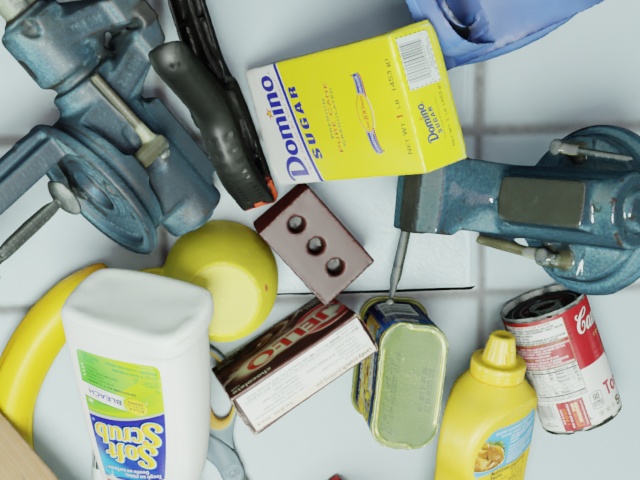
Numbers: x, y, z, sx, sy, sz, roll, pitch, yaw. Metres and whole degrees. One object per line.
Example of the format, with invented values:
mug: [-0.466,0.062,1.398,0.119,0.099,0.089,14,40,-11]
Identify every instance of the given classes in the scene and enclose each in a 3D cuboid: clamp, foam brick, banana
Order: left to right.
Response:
banana: [-0.217,0.106,0.821,0.069,0.037,0.198,11,101,-33]
clamp: [-0.074,-0.095,0.745,0.036,0.164,0.210,-15,126,7]
foam brick: [-0.005,0.001,0.815,0.053,0.051,0.078,-43,100,1]

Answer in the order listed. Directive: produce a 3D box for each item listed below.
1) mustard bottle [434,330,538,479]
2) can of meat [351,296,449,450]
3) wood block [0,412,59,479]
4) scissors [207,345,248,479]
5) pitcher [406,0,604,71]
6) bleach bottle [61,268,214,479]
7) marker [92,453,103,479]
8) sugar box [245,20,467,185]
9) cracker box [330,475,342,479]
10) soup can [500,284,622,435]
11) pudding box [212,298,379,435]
mustard bottle: [0.126,0.158,0.818,0.096,0.058,0.192,-16,120,-43]
can of meat: [0.061,0.102,0.821,0.057,0.084,0.102,4,98,-7]
wood block: [-0.278,0.168,0.771,0.090,0.090,0.206,-39,94,25]
scissors: [-0.091,0.183,0.852,0.096,0.016,0.202,-12,99,-6]
pitcher: [0.091,-0.245,0.742,0.145,0.149,0.243,-25,97,-2]
bleach bottle: [-0.119,0.141,0.778,0.103,0.068,0.251,12,128,19]
marker: [-0.169,0.161,0.840,0.020,0.020,0.121,4,99,-7]
sugar box: [0.019,-0.090,0.742,0.048,0.177,0.093,-22,102,-35]
cracker box: [0.063,0.302,0.813,0.072,0.164,0.213,-40,101,3]
soup can: [0.191,0.094,0.842,0.068,0.068,0.102,-21,101,-2]
pudding box: [-0.021,0.090,0.802,0.113,0.090,0.039,-36,104,-8]
